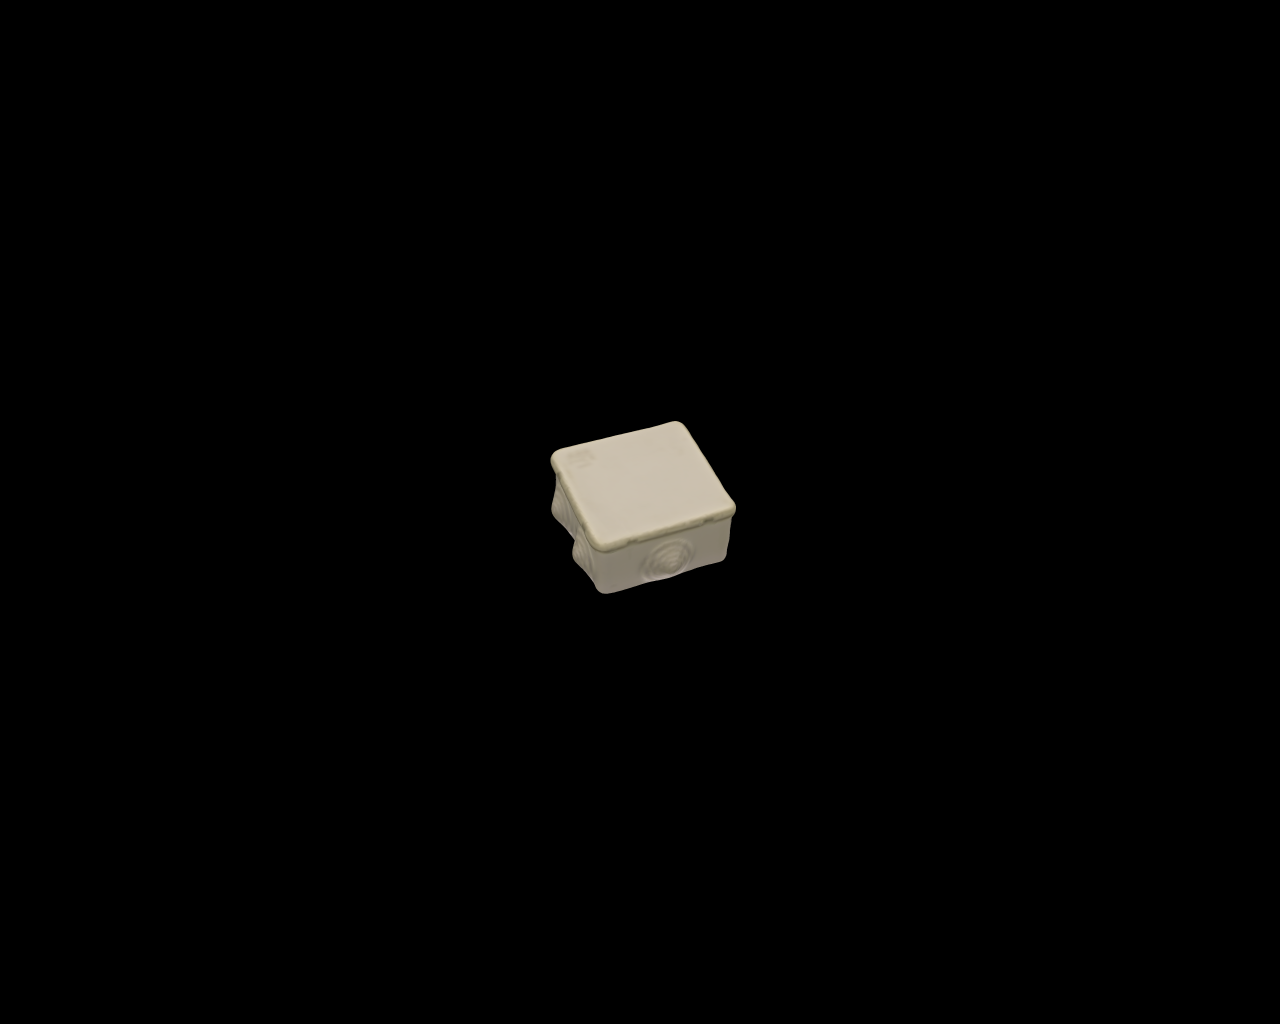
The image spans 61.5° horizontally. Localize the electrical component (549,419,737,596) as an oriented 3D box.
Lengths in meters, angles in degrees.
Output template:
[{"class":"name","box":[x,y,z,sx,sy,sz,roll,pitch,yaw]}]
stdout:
[{"class":"electrical component","box":[0.001,-0.003,0.650,0.100,0.048,0.100,-15,47,-15]}]
